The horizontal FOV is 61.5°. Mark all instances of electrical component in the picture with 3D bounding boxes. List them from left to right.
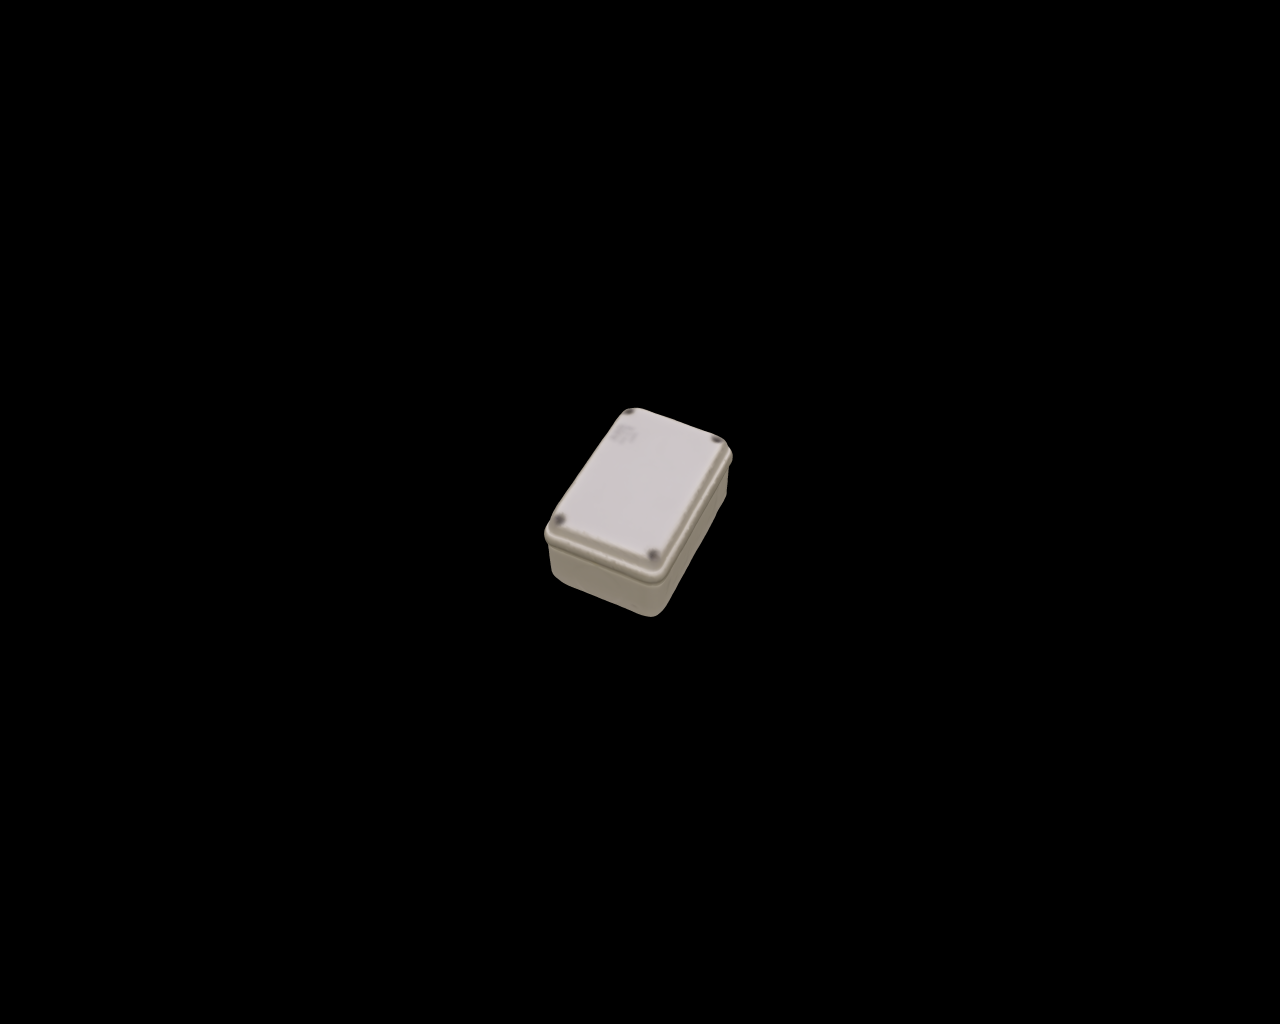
[{"bbox_3d":[0.001,-0.003,0.650,0.078,0.113,0.057,21,-36,16],"label":"electrical component"}]
